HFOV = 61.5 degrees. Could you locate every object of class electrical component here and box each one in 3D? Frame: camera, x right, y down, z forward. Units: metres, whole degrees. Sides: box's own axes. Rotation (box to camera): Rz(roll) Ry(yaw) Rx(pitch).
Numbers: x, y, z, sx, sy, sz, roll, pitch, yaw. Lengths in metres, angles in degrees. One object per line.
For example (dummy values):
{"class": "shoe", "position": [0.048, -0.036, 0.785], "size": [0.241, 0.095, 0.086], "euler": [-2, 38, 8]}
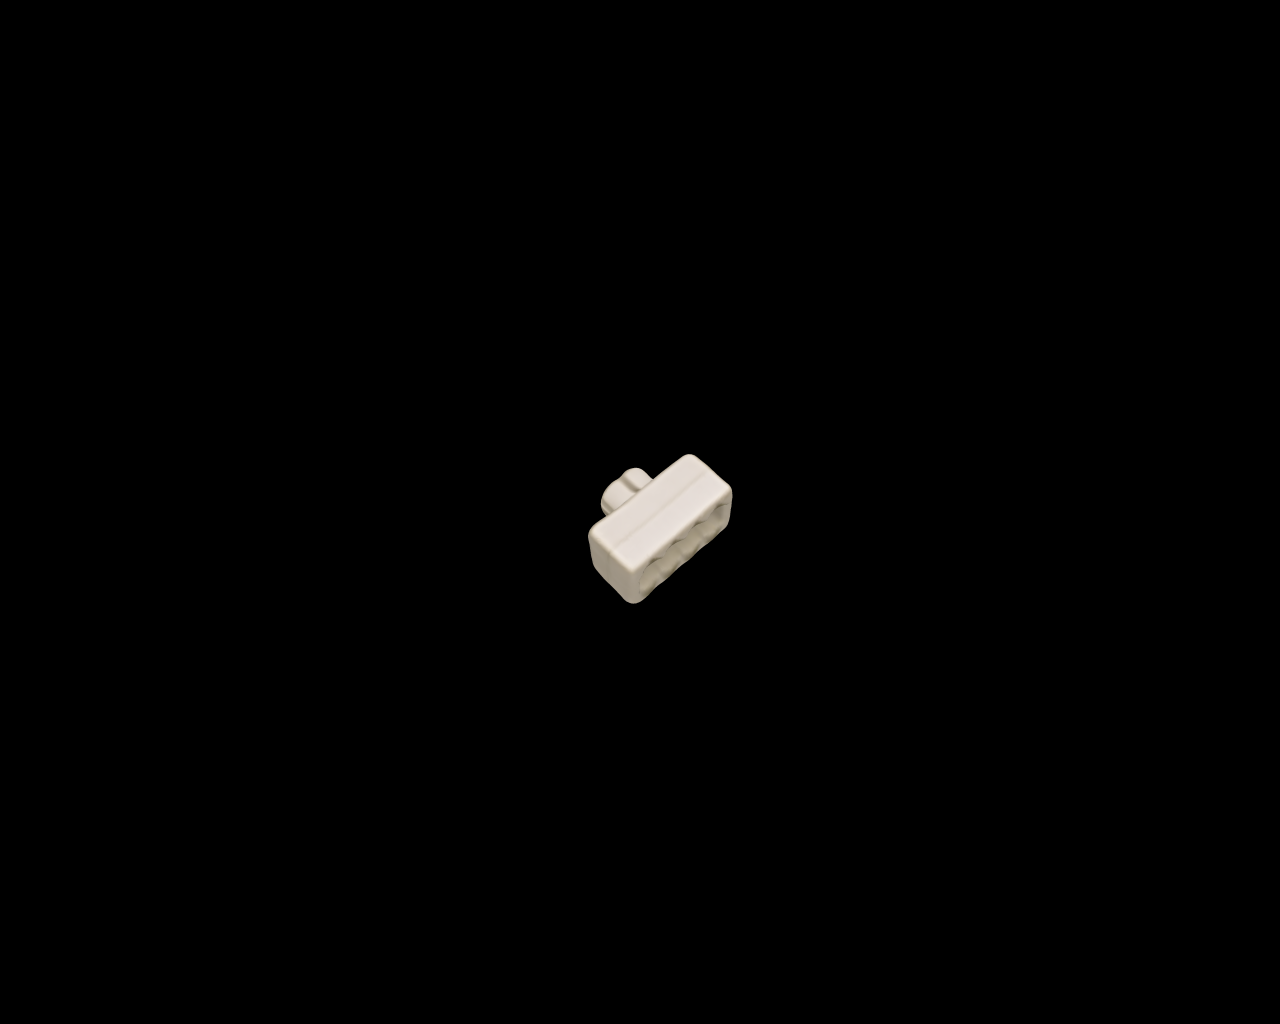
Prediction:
{"class": "electrical component", "position": [0.001, -0.003, 0.650], "size": [0.083, 0.076, 0.047], "euler": [-38, -21, -18]}
